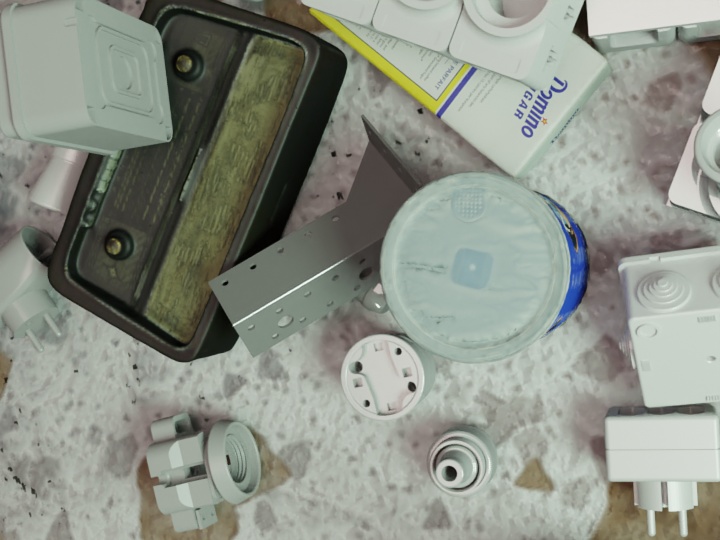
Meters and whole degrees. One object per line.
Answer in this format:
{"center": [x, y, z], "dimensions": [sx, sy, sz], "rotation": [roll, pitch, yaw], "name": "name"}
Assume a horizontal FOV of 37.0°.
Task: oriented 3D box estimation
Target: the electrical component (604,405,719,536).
{"center": [0.185, 0.124, 0.654], "dimensions": [0.066, 0.047, 0.076], "rotation": [-3, 90, 17], "name": "electrical component"}

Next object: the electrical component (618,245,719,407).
{"center": [0.201, 0.034, 0.623], "dimensions": [0.100, 0.099, 0.048], "rotation": [-8, 44, 17], "name": "electrical component"}

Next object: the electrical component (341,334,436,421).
{"center": [0.021, 0.068, 0.702], "dimensions": [0.055, 0.047, 0.055], "rotation": [0, 91, 17], "name": "electrical component"}

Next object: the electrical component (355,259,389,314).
{"center": [0.000, 0.000, 0.715], "dimensions": [0.061, 0.035, 0.035], "rotation": [38, 101, 15], "name": "electrical component"}

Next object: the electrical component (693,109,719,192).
{"center": [0.205, -0.056, 0.572], "dimensions": [0.044, 0.065, 0.044], "rotation": [-8, 72, 24], "name": "electrical component"}

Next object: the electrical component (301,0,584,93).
{"center": [0.050, -0.172, 0.625], "dimensions": [0.150, 0.062, 0.089], "rotation": [24, 100, 21], "name": "electrical component"}

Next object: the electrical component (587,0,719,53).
{"center": [0.210, -0.185, 0.635], "dimensions": [0.150, 0.062, 0.089], "rotation": [-4, 90, 16], "name": "electrical component"}

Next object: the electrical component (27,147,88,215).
{"center": [-0.206, -0.074, 0.772], "dimensions": [0.044, 0.044, 0.065], "rotation": [22, 92, 15], "name": "electrical component"}

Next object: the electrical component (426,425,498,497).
{"center": [0.063, 0.123, 0.683], "dimensions": [0.043, 0.062, 0.043], "rotation": [0, 91, 16], "name": "electrical component"}

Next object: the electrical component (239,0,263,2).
{"center": [-0.062, -0.208, 0.719], "dimensions": [0.055, 0.066, 0.048], "rotation": [-11, 89, 36], "name": "electrical component"}

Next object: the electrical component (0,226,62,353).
{"center": [-0.246, 0.022, 0.782], "dimensions": [0.077, 0.044, 0.079], "rotation": [-39, 80, 13], "name": "electrical component"}

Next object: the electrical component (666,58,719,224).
{"center": [0.285, -0.057, 0.616], "dimensions": [0.186, 0.060, 0.105], "rotation": [21, 97, 15], "name": "electrical component"}

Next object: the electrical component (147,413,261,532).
{"center": [-0.105, 0.135, 0.736], "dimensions": [0.057, 0.058, 0.078], "rotation": [-15, 86, 19], "name": "electrical component"}

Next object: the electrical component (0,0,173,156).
{"center": [-0.165, -0.114, 0.646], "dimensions": [0.057, 0.113, 0.078], "rotation": [-7, 89, 15], "name": "electrical component"}
